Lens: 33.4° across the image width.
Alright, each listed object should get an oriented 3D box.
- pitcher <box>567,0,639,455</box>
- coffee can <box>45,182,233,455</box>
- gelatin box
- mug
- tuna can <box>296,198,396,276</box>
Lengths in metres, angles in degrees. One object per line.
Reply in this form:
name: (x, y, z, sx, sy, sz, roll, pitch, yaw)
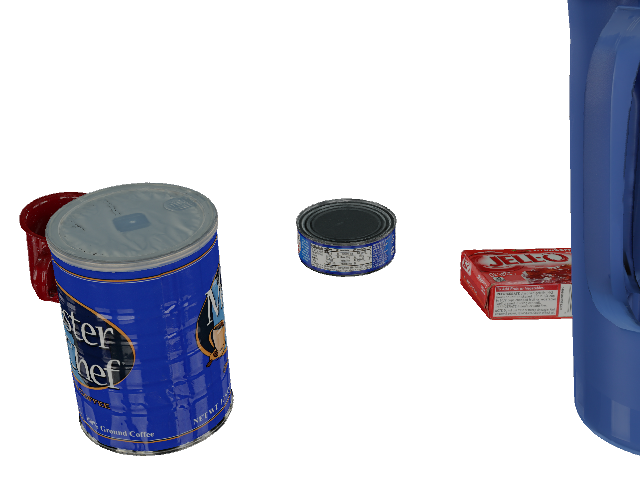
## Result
pitcher: (0.182, -0.012, 0.535, 0.149, 0.243, 0.145, -4, 19, -5)
coffee can: (-0.111, 0.048, 0.672, 0.103, 0.140, 0.103, -2, 29, 1)
gelatin box: (0.150, 0.029, 0.752, 0.089, 0.030, 0.073, -1, 18, -7)
mug: (-0.253, 0.016, 1.059, 0.093, 0.081, 0.117, 9, 33, 7)
tuna can: (0.022, -0.003, 0.915, 0.086, 0.034, 0.086, -2, 28, 1)
